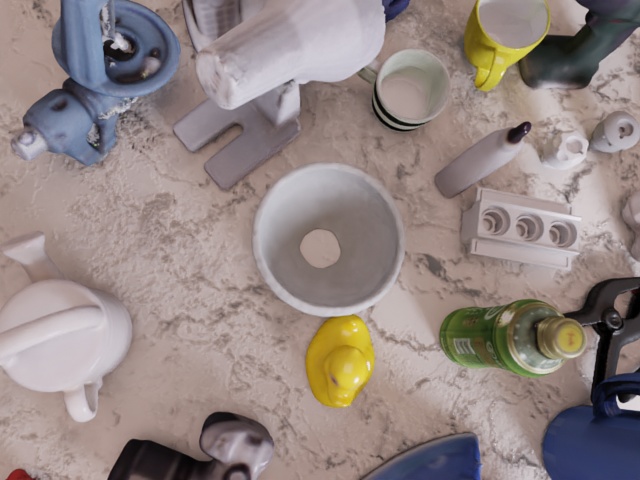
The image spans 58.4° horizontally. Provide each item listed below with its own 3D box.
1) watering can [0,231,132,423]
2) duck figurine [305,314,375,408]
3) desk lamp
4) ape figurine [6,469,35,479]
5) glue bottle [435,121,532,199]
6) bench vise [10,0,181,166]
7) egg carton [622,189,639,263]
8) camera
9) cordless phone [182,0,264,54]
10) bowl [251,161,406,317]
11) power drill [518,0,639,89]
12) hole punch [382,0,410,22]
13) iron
[{"bbox_3d":[-0.245,0.080,0.523,0.101,0.194,0.173,-42,88,-12],"label":"watering can"},{"bbox_3d":[0.027,0.129,0.611,0.077,0.086,0.104,13,79,-6],"label":"duck figurine"},{"bbox_3d":[-0.049,-0.167,0.583,0.203,0.213,0.118,-41,88,-12],"label":"desk lamp"},{"bbox_3d":[-0.302,0.267,0.536,0.078,0.092,0.076,-20,84,-11],"label":"ape figurine"},{"bbox_3d":[0.186,-0.094,0.627,0.078,0.173,0.037,-33,86,-12],"label":"glue bottle"},{"bbox_3d":[-0.214,-0.165,0.555,0.121,0.219,0.207,20,78,-4],"label":"bench vise"},{"bbox_3d":[0.455,-0.021,0.709,0.150,0.069,0.107,-9,82,-10],"label":"egg carton"},{"bbox_3d":[-0.132,0.236,0.562,0.137,0.100,0.143,25,78,-4],"label":"camera"},{"bbox_3d":[-0.076,-0.275,0.611,0.148,0.185,0.094,-18,84,-11],"label":"cordless phone"},{"bbox_3d":[0.006,0.002,0.635,0.167,0.074,0.167,1,81,-8],"label":"bowl"},{"bbox_3d":[0.317,-0.250,0.654,0.230,0.208,0.075,-2,81,-9],"label":"power drill"},{"bbox_3d":[0.058,-0.313,0.686,0.109,0.091,0.101,-39,88,-12],"label":"hole punch"},{"bbox_3d":[0.090,0.293,0.565,0.258,0.141,0.118,-41,88,-12],"label":"iron"}]
